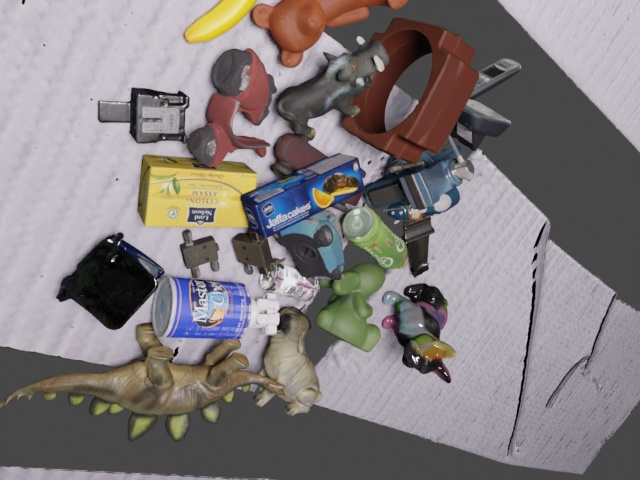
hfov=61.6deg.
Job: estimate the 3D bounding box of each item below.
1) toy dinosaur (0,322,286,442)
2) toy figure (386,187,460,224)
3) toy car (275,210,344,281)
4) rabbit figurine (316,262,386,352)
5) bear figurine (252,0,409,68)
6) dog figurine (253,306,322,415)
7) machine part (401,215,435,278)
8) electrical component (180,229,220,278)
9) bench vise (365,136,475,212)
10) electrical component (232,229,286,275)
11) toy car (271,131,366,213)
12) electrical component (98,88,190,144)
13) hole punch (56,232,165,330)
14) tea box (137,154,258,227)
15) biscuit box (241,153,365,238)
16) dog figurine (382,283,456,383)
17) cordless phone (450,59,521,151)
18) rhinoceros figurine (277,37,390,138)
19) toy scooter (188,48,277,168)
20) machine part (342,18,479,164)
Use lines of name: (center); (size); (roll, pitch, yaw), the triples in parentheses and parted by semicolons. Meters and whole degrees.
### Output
toy dinosaur: (-0.290, 0.254, 0.938); (0.471, 0.105, 0.198); (11, 109, -18)
toy figure: (0.209, -0.074, 1.088); (0.154, 0.058, 0.064); (-18, 85, -19)
toy car: (-0.002, -0.003, 0.973); (0.161, 0.109, 0.103); (60, 45, -36)
rabbit figurine: (0.060, 0.114, 1.091); (0.159, 0.121, 0.170); (36, 77, -31)
bear figurine: (0.011, -0.343, 0.778); (0.196, 0.132, 0.120); (-42, 123, -11)
dog figurine: (-0.041, 0.236, 1.074); (0.172, 0.121, 0.190); (19, 104, -36)
machine part: (0.211, 0.013, 1.148); (0.084, 0.039, 0.138); (-23, 124, -24)
electrical component: (-0.204, 0.020, 0.921); (0.063, 0.021, 0.093); (-19, 123, -20)
bench vise: (0.204, -0.128, 0.986); (0.240, 0.224, 0.129); (-35, 93, -42)
electrical component: (-0.108, 0.017, 0.948); (0.045, 0.078, 0.102); (-50, 134, -43)
toy car: (0.001, -0.121, 0.941); (0.202, 0.053, 0.089); (28, 86, -38)
electrical component: (-0.251, -0.179, 0.767); (0.119, 0.048, 0.074); (-1, 116, -31)
hole punch: (-0.321, 0.062, 0.849); (0.115, 0.092, 0.142); (44, 94, -8)
tea box: (-0.193, -0.075, 0.845); (0.169, 0.068, 0.098); (-2, 116, -30)
biscuit box: (-0.025, -0.075, 0.869); (0.203, 0.059, 0.062); (-27, 119, -24)
dog figurine: (0.235, 0.199, 1.152); (0.191, 0.219, 0.108); (-11, 124, -24)
cordless phone: (0.312, -0.260, 0.981); (0.184, 0.147, 0.088); (-33, 135, -7)
rhinoceros figurine: (0.018, -0.242, 0.837); (0.190, 0.073, 0.112); (-30, 151, 4)
toy scooter: (-0.116, -0.190, 0.821); (0.135, 0.075, 0.183); (15, 102, -49)
machine part: (0.138, -0.237, 0.860); (0.087, 0.201, 0.201); (14, 108, -37)
